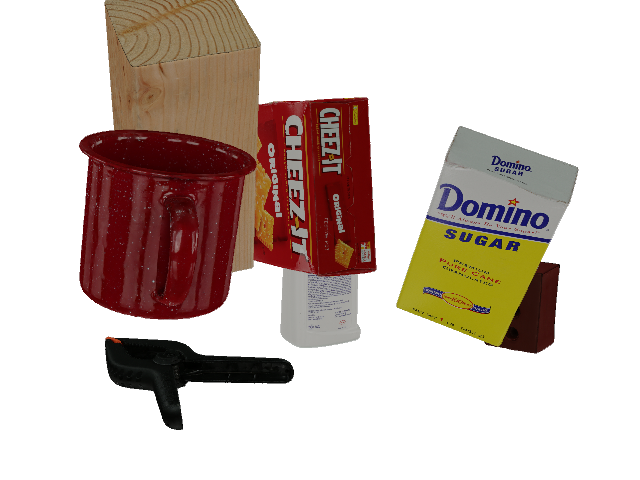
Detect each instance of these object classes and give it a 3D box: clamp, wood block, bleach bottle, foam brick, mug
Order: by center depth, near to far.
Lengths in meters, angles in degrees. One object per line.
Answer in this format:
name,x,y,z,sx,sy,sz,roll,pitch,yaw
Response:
mug,-0.081,-0.005,0.561,0.093,0.081,0.117,2,18,-21
wood block,-0.102,-0.073,0.793,0.090,0.206,0.090,-12,45,-17
foam brick,0.187,0.060,0.990,0.053,0.078,0.051,8,14,29
clamp,-0.156,0.136,1.085,0.210,0.036,0.164,10,17,33
bleach bottle,0.006,0.003,1.310,0.102,0.251,0.068,-7,20,-31

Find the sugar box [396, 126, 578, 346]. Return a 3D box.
sugar box,0.122,0.002,0.811,0.093,0.048,0.176,20,-38,7

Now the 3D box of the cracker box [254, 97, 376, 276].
cracker box,-0.027,-0.057,1.067,0.072,0.164,0.214,-7,8,-25
